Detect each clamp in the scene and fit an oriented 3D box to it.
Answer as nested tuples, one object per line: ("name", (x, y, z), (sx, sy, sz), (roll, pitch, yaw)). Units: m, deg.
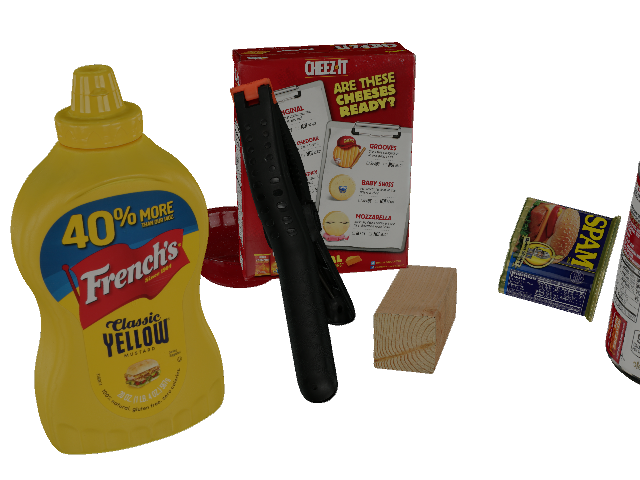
("clamp", (-0.017, -0.007, 0.741), (0.036, 0.210, 0.164), (-15, 5, 9))

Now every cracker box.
("cracker box", (0.001, -0.076, 1.015), (0.164, 0.214, 0.072), (-4, 21, -10))

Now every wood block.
("wood block", (0.146, 0.114, 1.608), (0.091, 0.090, 0.205), (4, 20, 14))

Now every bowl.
("bowl", (-0.101, 0.014, 1.317), (0.162, 0.055, 0.162), (3, 25, -2))

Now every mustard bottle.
("mustard bottle", (-0.102, 0.008, 0.532), (0.096, 0.192, 0.058), (-12, 24, -22))

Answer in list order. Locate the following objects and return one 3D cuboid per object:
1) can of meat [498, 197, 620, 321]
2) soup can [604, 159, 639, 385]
("can of meat", (0.209, 0.013, 0.935), (0.084, 0.057, 0.102), (15, 46, 16))
("soup can", (0.177, 0.015, 0.510), (0.068, 0.102, 0.068), (2, 28, -1))
